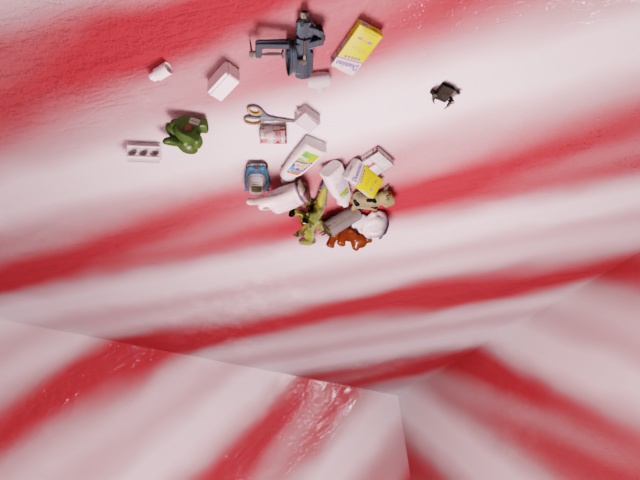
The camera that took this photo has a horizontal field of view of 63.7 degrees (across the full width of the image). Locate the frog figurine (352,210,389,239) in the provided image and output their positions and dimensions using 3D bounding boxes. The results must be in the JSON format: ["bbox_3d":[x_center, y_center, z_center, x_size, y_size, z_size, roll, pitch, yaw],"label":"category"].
[{"bbox_3d":[0.229,-0.076,2.348,0.159,0.124,0.136,16,104,-10],"label":"frog figurine"}]

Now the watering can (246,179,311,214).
[{"bbox_3d":[-0.158,-0.171,2.109,0.223,0.104,0.347,-21,176,11],"label":"watering can"}]

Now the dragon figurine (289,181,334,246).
[{"bbox_3d":[0.007,-0.116,2.310,0.242,0.124,0.404,10,128,-45],"label":"dragon figurine"}]
